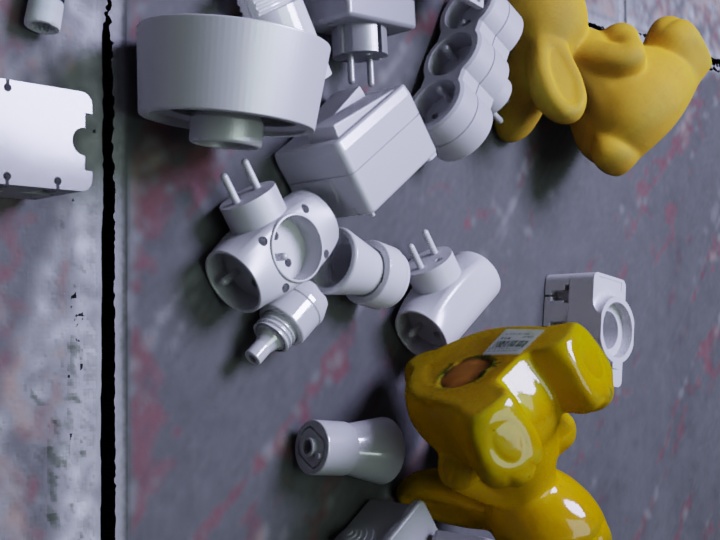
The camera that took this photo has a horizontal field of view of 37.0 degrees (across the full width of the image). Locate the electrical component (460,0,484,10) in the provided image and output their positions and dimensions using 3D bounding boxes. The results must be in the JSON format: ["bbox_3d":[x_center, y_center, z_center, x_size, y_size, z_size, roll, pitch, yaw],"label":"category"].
[{"bbox_3d":[0.039,-0.238,0.752,0.121,0.063,0.078,14,77,-44],"label":"electrical component"}]

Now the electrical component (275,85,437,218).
[{"bbox_3d":[0.000,-0.082,0.702,0.096,0.062,0.061,-45,118,-38],"label":"electrical component"}]

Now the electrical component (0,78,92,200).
[{"bbox_3d":[-0.183,-0.063,0.517,0.089,0.056,0.050,2,86,-46],"label":"electrical component"}]

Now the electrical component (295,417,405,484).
[{"bbox_3d":[-0.009,0.115,0.694,0.065,0.044,0.044,11,79,-40],"label":"electrical component"}]

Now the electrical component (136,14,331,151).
[{"bbox_3d":[-0.073,-0.099,0.600,0.108,0.108,0.060,5,89,-45],"label":"electrical component"}]

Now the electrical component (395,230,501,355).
[{"bbox_3d":[0.056,0.010,0.765,0.077,0.043,0.079,-44,118,-38],"label":"electrical component"}]

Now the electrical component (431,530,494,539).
[{"bbox_3d":[0.081,0.211,0.699,0.089,0.050,0.055,50,55,-31],"label":"electrical component"}]

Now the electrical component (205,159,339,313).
[{"bbox_3d":[-0.059,-0.028,0.650,0.077,0.044,0.079,-41,115,-39],"label":"electrical component"}]

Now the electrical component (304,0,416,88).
[{"bbox_3d":[-0.001,-0.161,0.717,0.066,0.047,0.076,-2,88,-46],"label":"electrical component"}]

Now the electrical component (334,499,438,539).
[{"bbox_3d":[0.017,0.210,0.707,0.100,0.048,0.099,-43,117,-38],"label":"electrical component"}]

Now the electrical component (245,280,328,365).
[{"bbox_3d":[-0.048,0.034,0.663,0.061,0.035,0.035,-50,121,-34],"label":"electrical component"}]

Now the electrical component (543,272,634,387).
[{"bbox_3d":[0.189,0.050,0.889,0.050,0.056,0.089,14,77,-44],"label":"electrical component"}]

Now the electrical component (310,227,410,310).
[{"bbox_3d":[0.000,0.000,0.708,0.055,0.045,0.045,19,74,-44],"label":"electrical component"}]

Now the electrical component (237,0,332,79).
[{"bbox_3d":[-0.052,-0.152,0.666,0.043,0.043,0.081,-38,113,-40],"label":"electrical component"}]

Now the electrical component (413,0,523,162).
[{"bbox_3d":[0.089,-0.139,0.803,0.074,0.052,0.138,38,61,-37],"label":"electrical component"}]
